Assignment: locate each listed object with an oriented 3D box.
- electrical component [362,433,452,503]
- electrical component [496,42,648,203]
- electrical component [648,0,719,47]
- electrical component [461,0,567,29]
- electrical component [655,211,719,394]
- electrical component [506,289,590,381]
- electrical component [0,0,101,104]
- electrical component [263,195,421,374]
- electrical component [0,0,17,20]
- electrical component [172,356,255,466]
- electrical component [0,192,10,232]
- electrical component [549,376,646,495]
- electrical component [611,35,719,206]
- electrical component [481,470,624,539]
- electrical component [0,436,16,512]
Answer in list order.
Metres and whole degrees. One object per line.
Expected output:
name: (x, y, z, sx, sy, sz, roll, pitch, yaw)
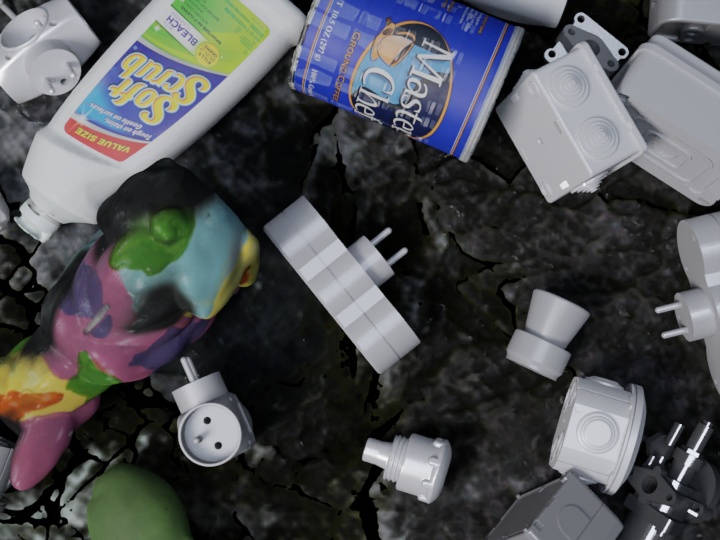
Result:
electrical component: (0.033, 0.139, 0.783, 0.062, 0.048, 0.048, 16, 87, 8)
electrical component: (0.148, -0.102, 0.771, 0.048, 0.100, 0.099, -28, 87, -14)
electrical component: (0.267, -0.202, 0.798, 0.095, 0.053, 0.059, 6, 87, 0)
electrical component: (0.122, -0.230, 0.805, 0.077, 0.043, 0.079, 17, 87, 1)
electrical component: (0.253, 0.030, 0.784, 0.074, 0.052, 0.138, -14, 87, -1)
electrical component: (0.137, 0.047, 0.787, 0.045, 0.045, 0.055, 26, 87, 2)
electrical component: (-0.229, -0.154, 0.789, 0.077, 0.044, 0.079, -37, 47, -2)
electrical component: (0.000, 0.000, 0.787, 0.074, 0.052, 0.138, -39, 87, -2)
electrical component: (-0.282, -0.213, 0.794, 0.047, 0.083, 0.075, -45, 126, -2)
electrical component: (-0.109, 0.098, 0.768, 0.043, 0.077, 0.079, -24, 86, -2)
electrical component: (-0.289, -0.054, 0.795, 0.043, 0.043, 0.062, -27, 85, -2)
electrical component: (0.169, 0.115, 0.766, 0.051, 0.080, 0.080, 16, 87, 6)
electrical component: (0.233, -0.107, 0.777, 0.113, 0.078, 0.057, 33, 73, 2)
electrical component: (0.131, 0.193, 0.758, 0.061, 0.096, 0.062, 46, 58, 3)
electrical component: (-0.285, 0.139, 0.766, 0.080, 0.080, 0.051, 20, 82, 1)
